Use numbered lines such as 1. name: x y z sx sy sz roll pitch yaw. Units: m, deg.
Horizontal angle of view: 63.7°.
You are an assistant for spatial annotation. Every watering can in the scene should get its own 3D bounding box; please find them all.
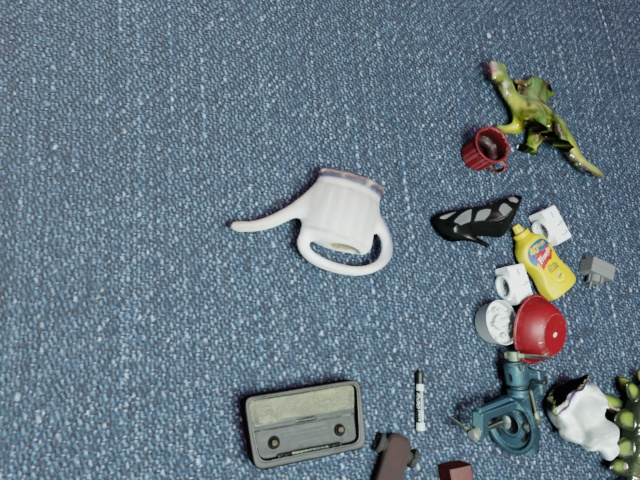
1. watering can: 0.003 -0.055 1.098 0.347 0.102 0.228 19 70 -10

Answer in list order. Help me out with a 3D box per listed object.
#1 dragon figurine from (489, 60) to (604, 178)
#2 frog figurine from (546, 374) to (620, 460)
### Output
1. dragon figurine: 0.591 -0.337 1.355 0.408 0.120 0.248 26 62 -17
2. frog figurine: 0.586 0.392 1.131 0.139 0.121 0.160 -40 87 -27
